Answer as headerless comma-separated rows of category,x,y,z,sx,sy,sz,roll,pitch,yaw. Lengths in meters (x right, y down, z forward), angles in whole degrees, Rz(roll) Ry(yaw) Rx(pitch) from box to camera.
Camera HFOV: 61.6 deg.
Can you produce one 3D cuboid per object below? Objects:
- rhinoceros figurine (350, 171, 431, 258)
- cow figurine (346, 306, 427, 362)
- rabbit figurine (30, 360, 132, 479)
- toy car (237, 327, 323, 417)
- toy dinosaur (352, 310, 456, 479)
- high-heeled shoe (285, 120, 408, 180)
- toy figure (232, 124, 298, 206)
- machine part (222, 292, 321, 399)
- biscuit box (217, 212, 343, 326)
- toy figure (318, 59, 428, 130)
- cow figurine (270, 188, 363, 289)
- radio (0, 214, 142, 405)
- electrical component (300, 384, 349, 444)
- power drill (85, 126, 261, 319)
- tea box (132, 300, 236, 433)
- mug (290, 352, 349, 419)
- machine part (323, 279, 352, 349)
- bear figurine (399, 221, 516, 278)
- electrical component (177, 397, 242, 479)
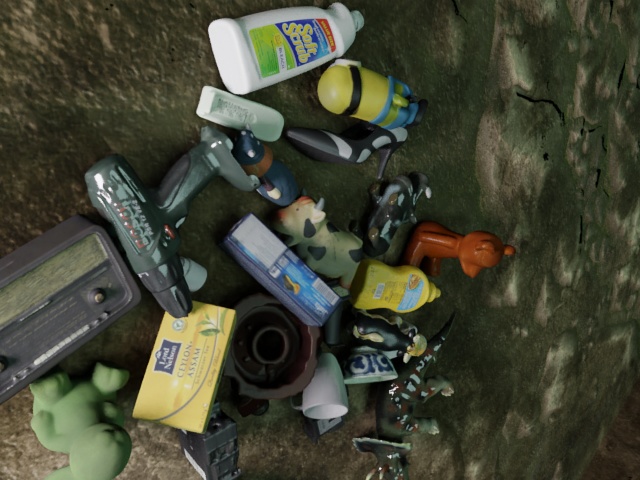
rhinoceros figurine,0.140,-0.053,1.010,0.190,0.073,0.112,-55,131,-11
cow figurine,0.135,0.185,1.032,0.167,0.098,0.068,21,96,-6
rabbit figurine,-0.300,0.250,0.674,0.121,0.170,0.159,15,95,-42
toy car,-0.072,0.223,0.942,0.202,0.053,0.089,-42,148,-21
toy dinosaur,0.182,0.341,1.168,0.192,0.131,0.404,8,94,-43
high-heeled shoe,0.055,-0.191,0.890,0.248,0.086,0.145,15,86,-43
toy figure,-0.085,-0.106,0.796,0.058,0.064,0.154,-43,140,0
machine part,-0.084,0.168,0.864,0.179,0.056,0.179,3,82,-24
biscuit box,-0.060,0.049,0.825,0.202,0.063,0.059,45,65,-14
toy figure,0.084,-0.223,0.849,0.180,0.089,0.082,20,137,-23
cow figurine,-0.002,-0.003,0.900,0.194,0.086,0.127,24,95,-41
radio,-0.342,0.083,0.643,0.229,0.073,0.130,-37,126,-24
electrical component,0.020,0.337,1.063,0.119,0.048,0.074,-22,120,-28
power drill,-0.182,-0.038,0.724,0.207,0.086,0.231,-41,115,-18
tea box,-0.184,0.173,0.750,0.098,0.068,0.169,12,68,-3
mug,-0.002,0.268,0.994,0.080,0.110,0.107,50,31,-46
machine part,0.027,0.137,1.008,0.084,0.039,0.138,-19,115,-44
bear figurine,0.274,0.033,1.074,0.120,0.196,0.131,5,103,-45
electrical component,-0.177,0.298,0.837,0.058,0.115,0.134,-21,120,-37
